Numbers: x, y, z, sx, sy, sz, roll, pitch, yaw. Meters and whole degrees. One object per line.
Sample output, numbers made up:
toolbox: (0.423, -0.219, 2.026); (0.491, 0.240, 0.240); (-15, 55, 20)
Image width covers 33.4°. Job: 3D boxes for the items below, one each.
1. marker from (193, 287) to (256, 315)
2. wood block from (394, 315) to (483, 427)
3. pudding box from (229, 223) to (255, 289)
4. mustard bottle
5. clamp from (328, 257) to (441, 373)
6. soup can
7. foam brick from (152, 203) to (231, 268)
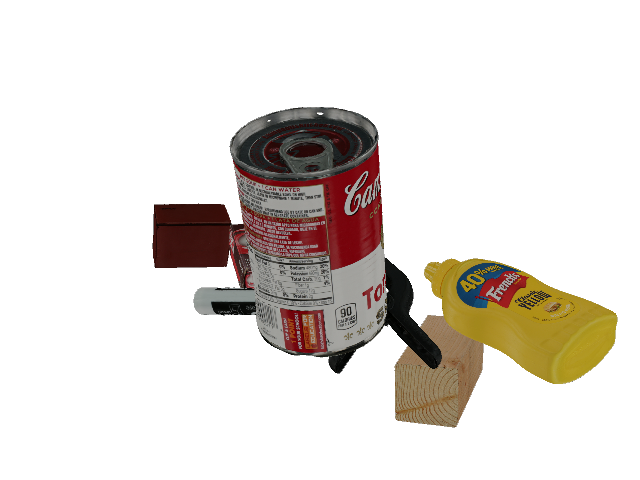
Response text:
marker: (-0.030, 0.040, 0.699); (0.121, 0.020, 0.020); (-1, -1, 32)
wood block: (0.178, 0.187, 1.568); (0.091, 0.090, 0.205); (4, 17, 17)
pudding box: (-0.020, 0.016, 0.945); (0.113, 0.039, 0.090); (-2, 27, -13)
mustard bottle: (0.172, 0.063, 0.996); (0.096, 0.058, 0.192); (-27, 37, -33)
clamp: (0.076, 0.082, 1.189); (0.120, 0.171, 0.039); (7, -42, 1)
soup can: (-0.004, -0.003, 0.510); (0.068, 0.102, 0.068); (-4, 31, 2)
foam brick: (-0.136, -0.006, 1.119); (0.078, 0.051, 0.053); (-1, 25, -12)
